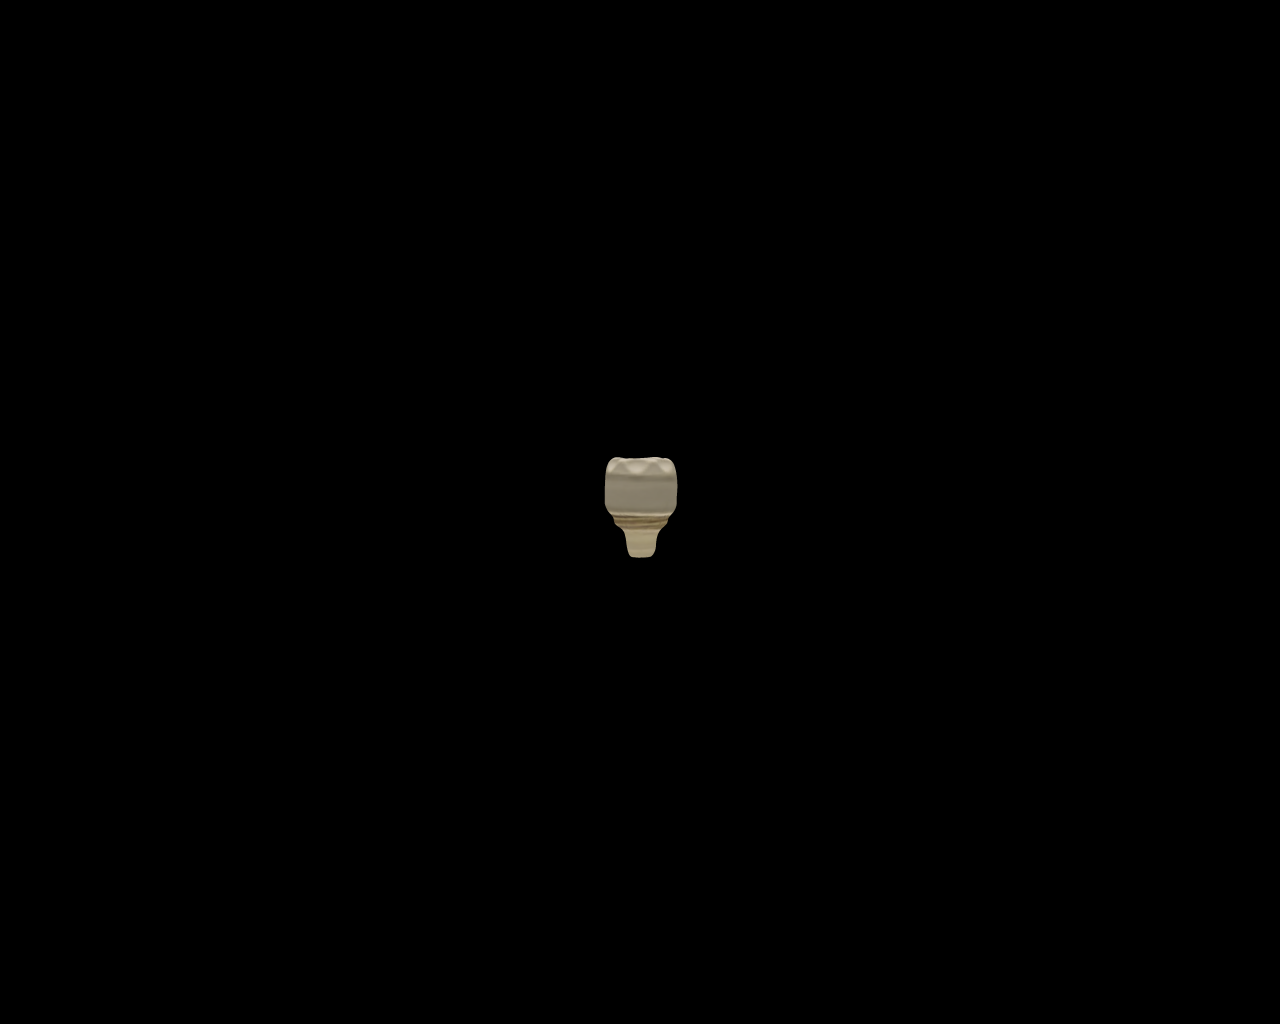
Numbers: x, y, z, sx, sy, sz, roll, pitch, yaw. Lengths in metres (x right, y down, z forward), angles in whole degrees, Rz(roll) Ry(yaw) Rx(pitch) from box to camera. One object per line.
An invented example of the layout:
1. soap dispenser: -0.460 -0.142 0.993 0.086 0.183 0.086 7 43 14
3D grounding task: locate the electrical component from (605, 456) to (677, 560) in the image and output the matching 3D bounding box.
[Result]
1. electrical component: 0.001 -0.003 0.650 0.043 0.062 0.043 0 5 0
